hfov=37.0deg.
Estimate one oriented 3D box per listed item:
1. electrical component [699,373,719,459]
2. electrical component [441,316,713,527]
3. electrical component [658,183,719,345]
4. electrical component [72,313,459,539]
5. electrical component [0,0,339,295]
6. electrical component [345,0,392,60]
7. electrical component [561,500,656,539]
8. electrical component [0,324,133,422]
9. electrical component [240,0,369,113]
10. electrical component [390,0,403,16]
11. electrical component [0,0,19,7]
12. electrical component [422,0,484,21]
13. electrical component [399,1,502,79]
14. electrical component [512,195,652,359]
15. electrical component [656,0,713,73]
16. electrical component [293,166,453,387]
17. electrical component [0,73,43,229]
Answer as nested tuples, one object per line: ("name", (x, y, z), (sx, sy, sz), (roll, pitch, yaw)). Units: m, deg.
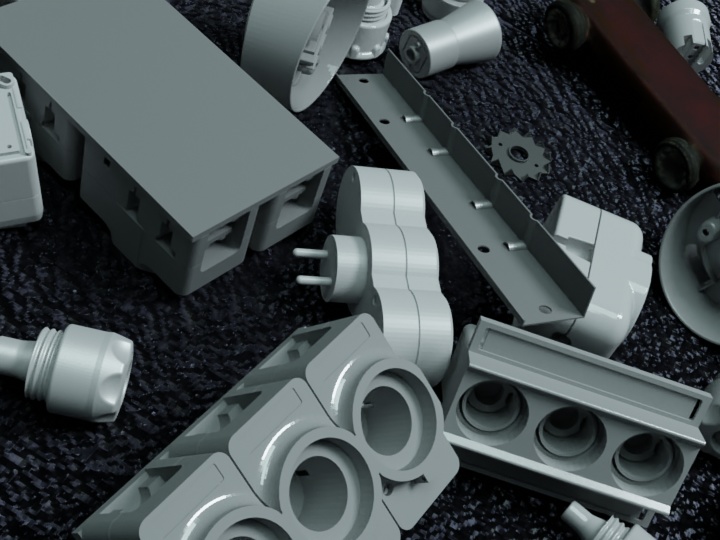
("electrical component", (0.214, 0.076, 0.606), (0.043, 0.043, 0.062), (29, 47, 5))
("electrical component", (0.104, 0.073, 0.551), (0.121, 0.078, 0.063), (19, 19, -4))
("electrical component", (0.238, -0.009, 0.652), (0.064, 0.099, 0.099), (-25, 63, -41))
("electrical component", (-0.031, 0.097, 0.464), (0.150, 0.062, 0.089), (-42, 107, -39))
("electrical component", (-0.119, -0.081, 0.608), (0.186, 0.060, 0.105), (43, 51, 18))
("electrical component", (0.002, -0.177, 0.729), (0.048, 0.062, 0.048), (10, 49, -12))
("electrical component", (0.126, 0.138, 0.529), (0.061, 0.035, 0.035), (40, 50, 18))
("electrical component", (-0.141, 0.046, 0.507), (0.062, 0.043, 0.043), (13, 49, -7))
("electrical component", (-0.036, -0.149, 0.670), (0.064, 0.099, 0.099), (16, 48, 2))
("electrical component", (-0.010, -0.225, 0.769), (0.089, 0.055, 0.050), (5, 50, -16))
("electrical component", (-0.225, -0.178, 0.624), (0.060, 0.108, 0.108), (14, 48, -16))
("electrical component", (0.073, -0.210, 0.786), (0.045, 0.055, 0.045), (10, 49, -11))
("electrical component", (0.061, -0.158, 0.749), (0.065, 0.044, 0.044), (-24, 63, -28))
("electrical component", (0.130, 0.009, 0.624), (0.059, 0.053, 0.095), (22, 48, 0))
("electrical component", (0.254, -0.180, 0.837), (0.040, 0.040, 0.046), (10, 55, -11))
("electrical component", (0.000, 0.000, 0.588), (0.074, 0.052, 0.138), (4, 51, -17))
("electrical component", (-0.218, -0.053, 0.555), (0.096, 0.061, 0.061), (-12, 56, -18))
